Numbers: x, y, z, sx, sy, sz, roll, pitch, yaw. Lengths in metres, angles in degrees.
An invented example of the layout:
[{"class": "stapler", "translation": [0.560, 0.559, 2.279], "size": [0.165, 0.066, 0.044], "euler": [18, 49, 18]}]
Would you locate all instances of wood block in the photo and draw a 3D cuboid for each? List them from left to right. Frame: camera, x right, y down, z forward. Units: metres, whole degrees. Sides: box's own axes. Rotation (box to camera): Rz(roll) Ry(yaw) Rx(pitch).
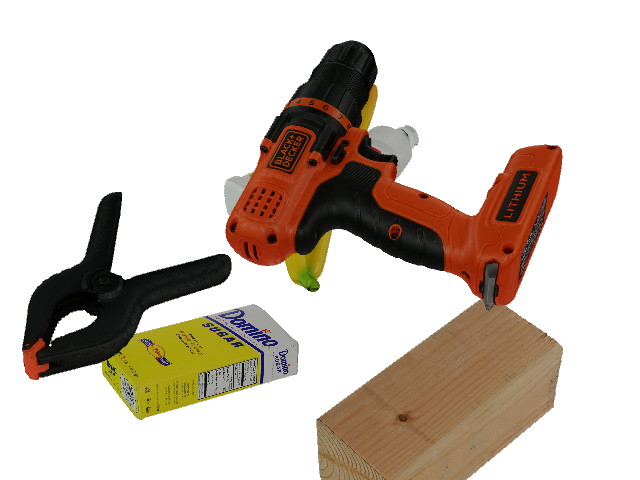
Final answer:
[{"class": "wood block", "translation": [0.103, 0.148, 0.919], "size": [0.205, 0.090, 0.091], "euler": [-32, 50, -27]}]

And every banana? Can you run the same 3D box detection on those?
[{"class": "banana", "translation": [0.006, -0.039, 0.883], "size": [0.037, 0.197, 0.070], "euler": [29, -27, -30]}]

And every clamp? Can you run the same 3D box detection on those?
[{"class": "clamp", "translation": [-0.163, 0.031, 0.791], "size": [0.120, 0.039, 0.171], "euler": [33, 50, 26]}]

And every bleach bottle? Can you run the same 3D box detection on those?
[{"class": "bleach bottle", "translation": [0.013, -0.081, 1.274], "size": [0.250, 0.068, 0.103], "euler": [-30, 45, -30]}]

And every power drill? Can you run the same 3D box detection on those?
[{"class": "power drill", "translation": [0.054, -0.044, 0.685], "size": [0.188, 0.184, 0.057], "euler": [16, -30, 19]}]

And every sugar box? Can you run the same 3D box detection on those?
[{"class": "sugar box", "translation": [-0.120, 0.117, 1.067], "size": [0.175, 0.048, 0.093], "euler": [-16, 32, -28]}]
